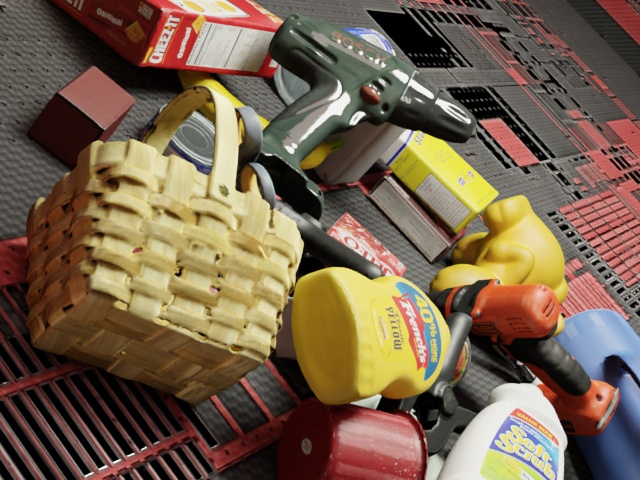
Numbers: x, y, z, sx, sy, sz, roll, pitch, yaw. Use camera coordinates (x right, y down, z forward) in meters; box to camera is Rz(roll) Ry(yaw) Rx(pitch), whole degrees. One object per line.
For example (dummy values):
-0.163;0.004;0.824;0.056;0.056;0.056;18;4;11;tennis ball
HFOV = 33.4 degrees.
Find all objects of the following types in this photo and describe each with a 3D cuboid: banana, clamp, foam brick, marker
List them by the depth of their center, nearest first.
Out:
0.104;0.146;0.920;0.171;0.039;0.120;-31;97;-48;clamp
-0.204;-0.107;0.920;0.051;0.053;0.078;39;27;-8;foam brick
-0.007;0.001;1.002;0.210;0.036;0.164;34;-2;24;clamp
-0.071;-0.124;1.126;0.197;0.037;0.069;28;33;-9;banana
0.202;0.118;1.133;0.121;0.020;0.020;52;21;-29;marker

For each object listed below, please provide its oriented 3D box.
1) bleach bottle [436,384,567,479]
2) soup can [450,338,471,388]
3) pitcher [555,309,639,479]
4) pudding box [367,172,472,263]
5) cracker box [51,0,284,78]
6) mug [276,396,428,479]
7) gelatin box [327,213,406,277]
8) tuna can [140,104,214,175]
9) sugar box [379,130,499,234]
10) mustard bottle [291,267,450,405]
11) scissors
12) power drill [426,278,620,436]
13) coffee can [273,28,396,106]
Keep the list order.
0.148;0.176;0.859;0.102;0.068;0.250;40;25;1;bleach bottle
0.081;0.100;0.989;0.102;0.069;0.068;17;37;-40;soup can
0.326;0.183;1.121;0.144;0.149;0.243;19;33;-34;pitcher
0.119;-0.035;1.259;0.113;0.039;0.089;45;28;6;pudding box
-0.156;-0.237;1.115;0.164;0.072;0.213;38;24;26;cracker box
0.018;0.175;0.794;0.081;0.093;0.117;19;72;-29;mug
0.041;0.021;1.087;0.089;0.030;0.073;43;28;0;gelatin box
-0.127;-0.090;1.017;0.086;0.034;0.086;32;29;-21;tuna can
0.123;-0.092;1.251;0.176;0.048;0.093;46;28;5;sugar box
0.052;0.075;0.827;0.191;0.058;0.096;10;64;-59;mustard bottle
-0.069;-0.044;0.916;0.016;0.202;0.096;-15;71;-17;scissors
0.194;0.116;1.060;0.187;0.185;0.057;47;63;-23;power drill
0.021;-0.207;1.304;0.103;0.103;0.140;49;28;10;coffee can
